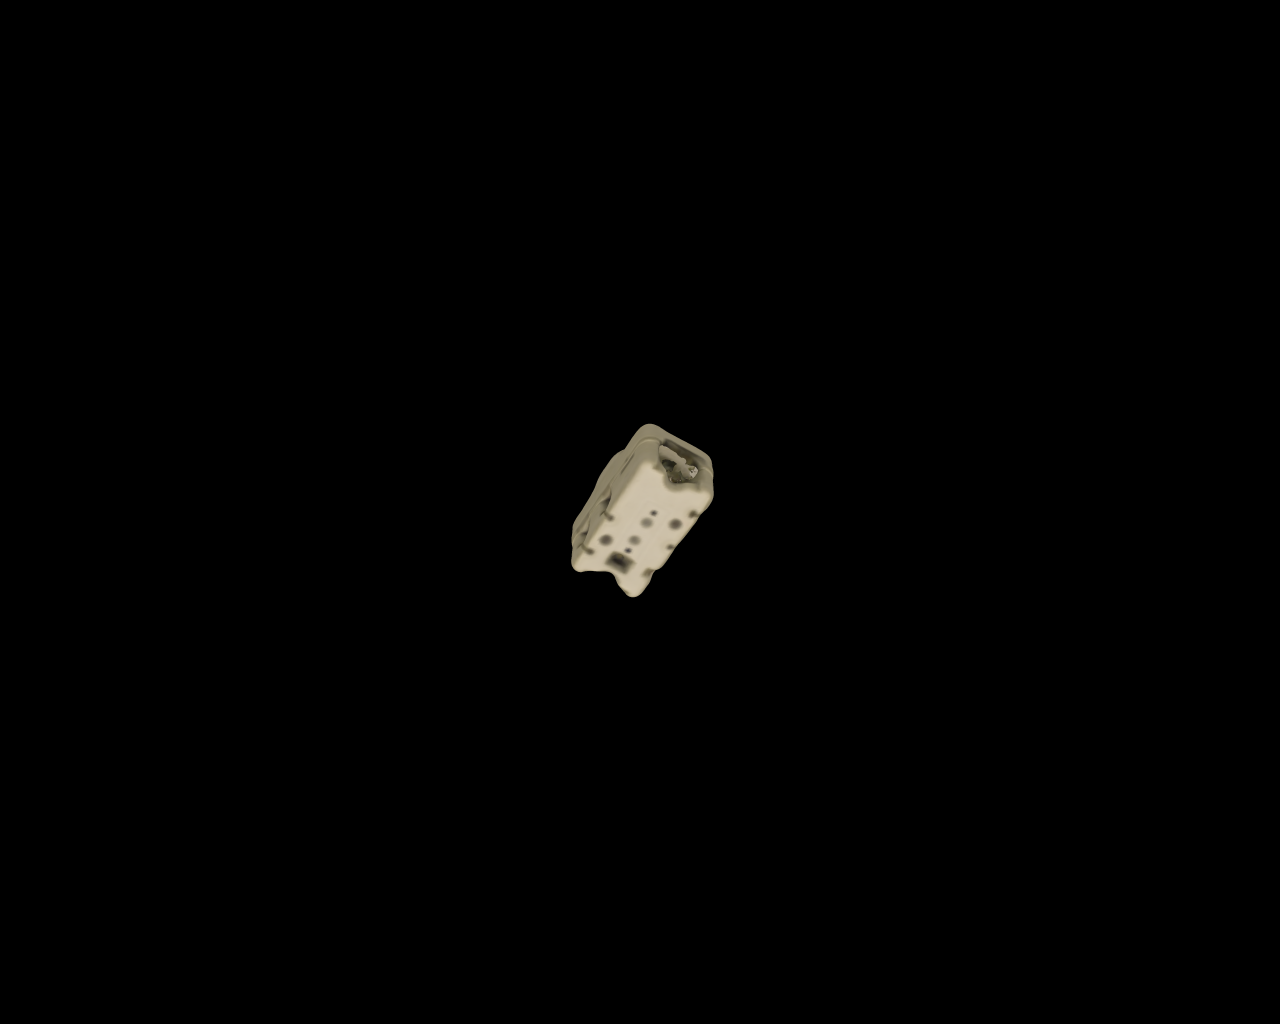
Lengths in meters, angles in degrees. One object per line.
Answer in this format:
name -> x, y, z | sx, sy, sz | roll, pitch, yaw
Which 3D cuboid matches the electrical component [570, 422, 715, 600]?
electrical component -> 0.001, -0.003, 0.650 | 0.050, 0.089, 0.056 | 28, 28, -16
